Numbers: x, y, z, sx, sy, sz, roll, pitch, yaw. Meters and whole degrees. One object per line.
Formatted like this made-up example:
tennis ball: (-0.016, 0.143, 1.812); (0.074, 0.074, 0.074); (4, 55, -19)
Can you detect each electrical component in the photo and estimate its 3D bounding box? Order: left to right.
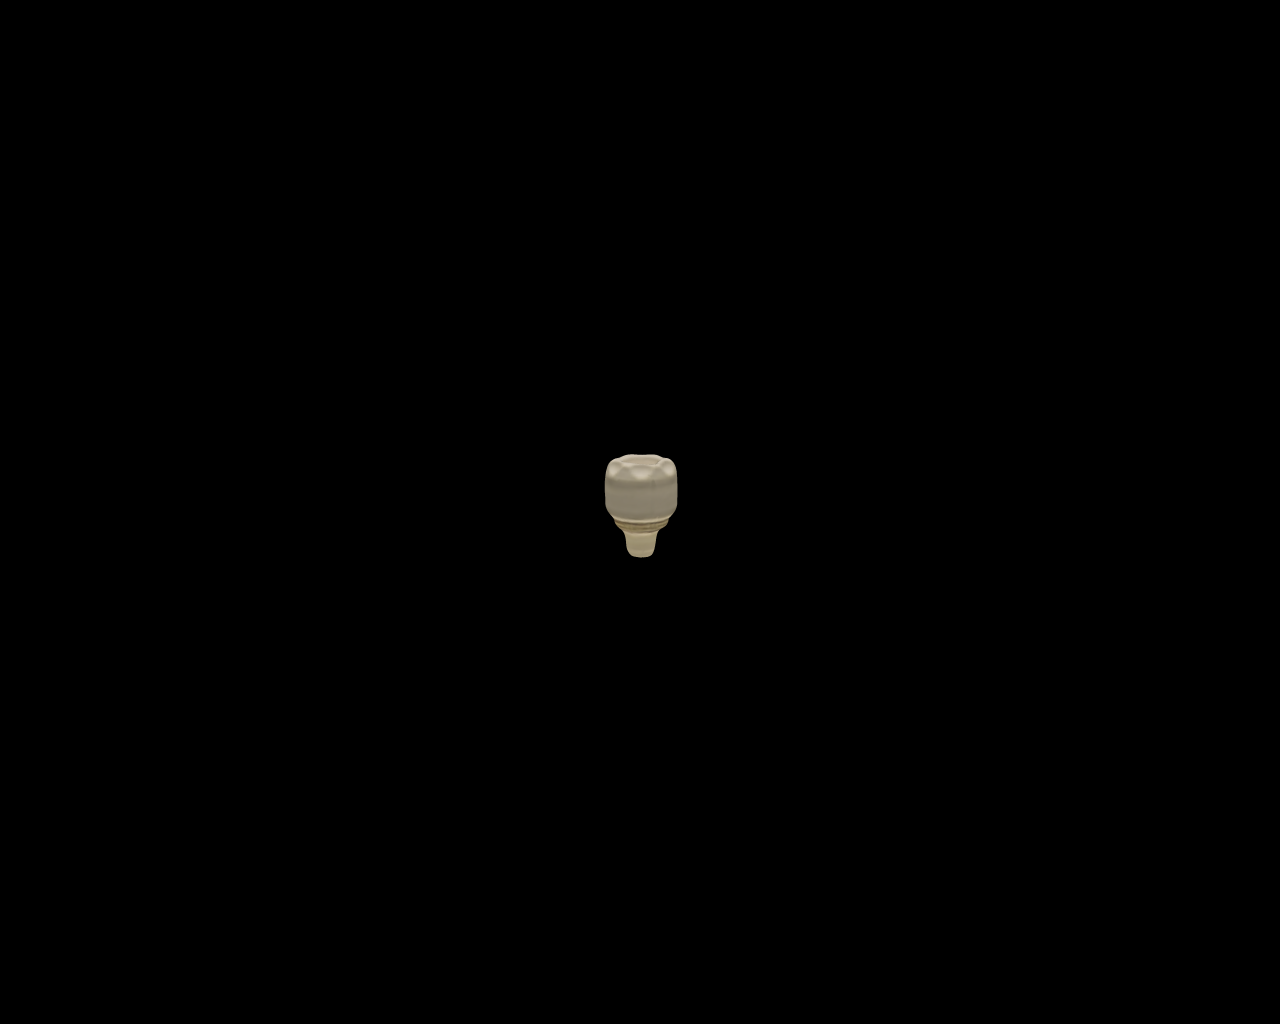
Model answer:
electrical component: (0.001, -0.003, 0.650); (0.043, 0.062, 0.043); (0, 14, 0)
